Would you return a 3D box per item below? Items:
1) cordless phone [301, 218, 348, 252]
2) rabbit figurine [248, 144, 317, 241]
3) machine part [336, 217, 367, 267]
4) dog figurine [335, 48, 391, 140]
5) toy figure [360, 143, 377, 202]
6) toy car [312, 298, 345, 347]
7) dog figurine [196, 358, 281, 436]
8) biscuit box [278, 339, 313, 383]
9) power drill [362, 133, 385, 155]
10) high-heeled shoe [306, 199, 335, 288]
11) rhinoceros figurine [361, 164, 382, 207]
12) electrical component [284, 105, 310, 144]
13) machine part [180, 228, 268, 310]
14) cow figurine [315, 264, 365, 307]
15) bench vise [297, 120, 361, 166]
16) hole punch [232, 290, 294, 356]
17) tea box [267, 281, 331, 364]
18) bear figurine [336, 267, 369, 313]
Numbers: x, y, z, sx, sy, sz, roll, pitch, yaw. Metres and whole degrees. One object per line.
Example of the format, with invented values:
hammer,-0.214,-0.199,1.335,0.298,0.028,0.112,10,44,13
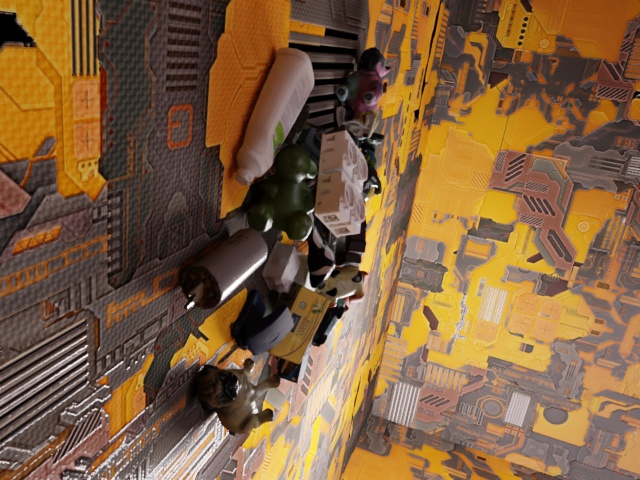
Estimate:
cordless phone,-0.003,-0.004,1.414,0.184,0.089,0.146,-29,133,-53
rabbit figurine,-0.051,-0.107,1.021,0.159,0.121,0.170,-68,176,-54
machine part,0.080,-0.003,1.554,0.179,0.056,0.179,-175,-90,-73
dog figurine,0.122,-0.392,1.418,0.219,0.109,0.191,-64,159,-43
toy figure,0.117,-0.186,1.513,0.082,0.089,0.180,49,53,-44
toy car,0.001,0.224,1.550,0.103,0.109,0.161,116,0,-83
dog figurine,-0.185,0.320,1.048,0.190,0.121,0.172,8,93,-60
biscuit box,-0.060,0.280,1.458,0.059,0.063,0.202,-8,111,-72
power drill,0.143,-0.233,1.684,0.232,0.086,0.207,-60,167,-71
high-heeled shoe,-0.040,0.010,1.217,0.086,0.145,0.248,-117,-145,-56
rhinoceros figurine,0.079,-0.110,1.367,0.190,0.073,0.112,-46,152,-11
electrical component,-0.053,-0.236,1.079,0.102,0.045,0.078,-66,-170,-22
machine part,-0.156,0.044,0.905,0.243,0.079,0.079,-46,147,-58
cow figurine,0.030,0.112,1.461,0.195,0.086,0.127,-11,110,-29
bench vise,0.011,-0.178,1.224,0.240,0.129,0.223,44,69,-48
hole punch,-0.119,0.184,1.139,0.142,0.092,0.116,83,30,-60
tea box,-0.061,0.190,1.251,0.098,0.068,0.169,28,85,-36
bear figurine,0.068,0.159,1.696,0.196,0.120,0.131,-1,101,-68
